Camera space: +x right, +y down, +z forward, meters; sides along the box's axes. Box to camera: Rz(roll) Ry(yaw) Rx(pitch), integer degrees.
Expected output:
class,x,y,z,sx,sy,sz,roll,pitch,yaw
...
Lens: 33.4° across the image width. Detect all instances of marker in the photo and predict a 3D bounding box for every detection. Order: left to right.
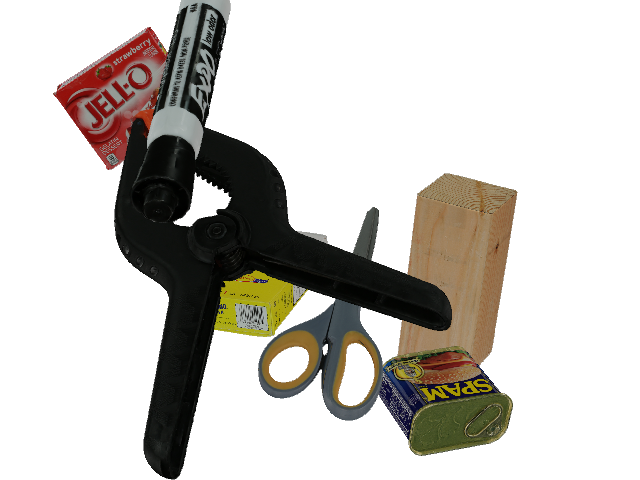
class,x,y,z,sx,sy,sz,roll,pitch,yaw
marker,-0.046,-0.049,0.361,0.020,0.020,0.121,0,43,3

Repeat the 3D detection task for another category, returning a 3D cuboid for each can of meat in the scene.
class,x,y,z,sx,sy,sz,roll,pitch,yaw
can of meat,0.112,0.146,0.990,0.102,0.057,0.084,-6,31,-21

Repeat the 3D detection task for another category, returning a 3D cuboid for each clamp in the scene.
class,x,y,z,sx,sy,sz,roll,pitch,yaw
clamp,-0.040,0.004,0.561,0.164,0.210,0.036,-21,-33,-7

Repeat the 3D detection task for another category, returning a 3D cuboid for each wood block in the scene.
class,x,y,z,sx,sy,sz,roll,pitch,yaw
wood block,0.155,0.041,1.215,0.090,0.206,0.090,16,26,24

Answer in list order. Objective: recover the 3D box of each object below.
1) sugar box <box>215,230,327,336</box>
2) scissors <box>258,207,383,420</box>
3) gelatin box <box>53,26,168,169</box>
class,x,y,z,sx,sy,sz,roll,pitch,yaw
sugar box,-0.063,0.039,1.137,0.093,0.048,0.176,7,28,17
scissors,0.003,0.048,0.786,0.096,0.016,0.201,-3,45,0
gelatin box,-0.147,-0.108,0.818,0.089,0.073,0.030,-31,19,6
